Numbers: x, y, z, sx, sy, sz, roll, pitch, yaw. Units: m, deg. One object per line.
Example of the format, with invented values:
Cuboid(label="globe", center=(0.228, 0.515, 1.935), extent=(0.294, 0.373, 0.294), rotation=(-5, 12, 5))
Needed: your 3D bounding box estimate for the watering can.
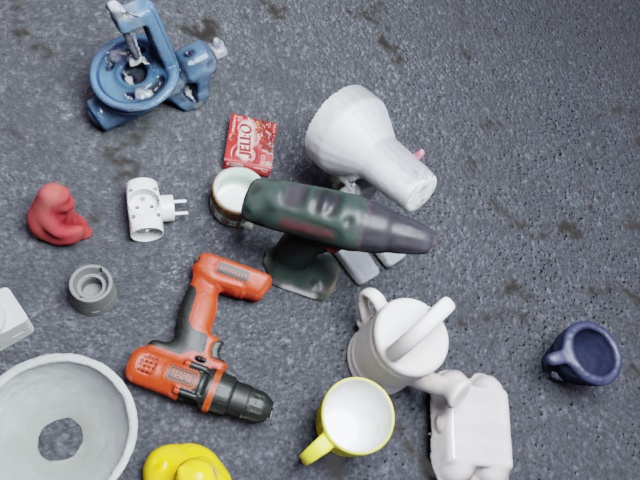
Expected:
Cuboid(label="watering can", center=(0.115, 0.129, 0.716), extent=(0.173, 0.194, 0.101), rotation=(32, 60, 0))

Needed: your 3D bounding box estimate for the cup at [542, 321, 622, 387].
Cuboid(label="cup", center=(0.356, 0.175, 0.825), extent=(0.118, 0.095, 0.091), rotation=(-5, 66, -19))

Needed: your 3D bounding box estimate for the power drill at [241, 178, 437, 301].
Cuboid(label="power drill", center=(0.007, 0.003, 0.737), extent=(0.230, 0.208, 0.075), rotation=(19, 61, -7))

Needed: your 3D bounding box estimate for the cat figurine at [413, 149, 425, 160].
Cuboid(label="cat figurine", center=(0.099, -0.121, 0.879), extent=(0.128, 0.117, 0.067), rotation=(-4, 66, -19))

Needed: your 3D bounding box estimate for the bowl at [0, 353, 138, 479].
Cuboid(label="bowl", center=(-0.284, 0.213, 0.620), extent=(0.168, 0.074, 0.167), rotation=(7, 63, -14))

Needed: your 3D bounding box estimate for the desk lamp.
Cuboid(label="desk lamp", center=(0.065, -0.076, 0.791), extent=(0.118, 0.213, 0.203), rotation=(-31, 77, -27))

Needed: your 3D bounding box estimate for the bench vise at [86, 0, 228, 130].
Cuboid(label="bench vise", center=(-0.228, -0.262, 0.788), extent=(0.121, 0.219, 0.208), rotation=(39, 60, 5))

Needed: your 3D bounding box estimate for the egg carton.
Cuboid(label="egg carton", center=(0.195, 0.248, 0.754), extent=(0.107, 0.069, 0.150), rotation=(10, 62, -12))

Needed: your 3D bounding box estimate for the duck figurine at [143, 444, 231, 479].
Cuboid(label="duck figurine", center=(-0.144, 0.263, 0.632), extent=(0.104, 0.086, 0.077), rotation=(26, 60, -4))

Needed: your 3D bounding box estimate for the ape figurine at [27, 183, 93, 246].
Cuboid(label="ape figurine", center=(-0.330, -0.038, 0.720), extent=(0.076, 0.092, 0.078), rotation=(-2, 65, -18))
